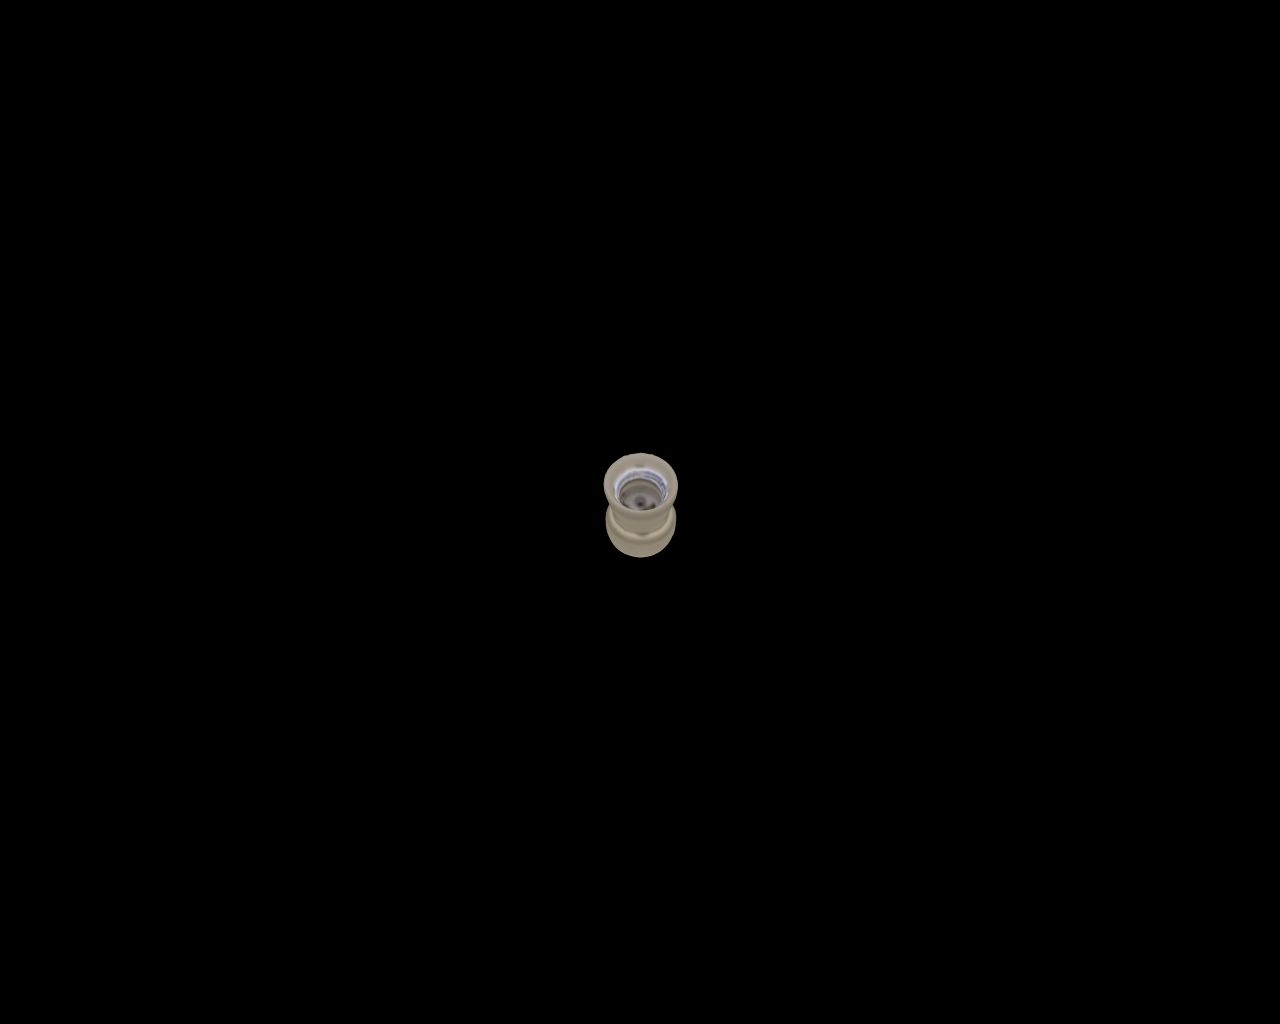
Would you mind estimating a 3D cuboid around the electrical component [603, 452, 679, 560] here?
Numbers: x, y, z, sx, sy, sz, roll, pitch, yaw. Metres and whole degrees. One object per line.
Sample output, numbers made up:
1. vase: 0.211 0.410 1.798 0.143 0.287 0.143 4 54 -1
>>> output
1. electrical component: 0.001 -0.003 0.650 0.045 0.045 0.055 0 -34 0
